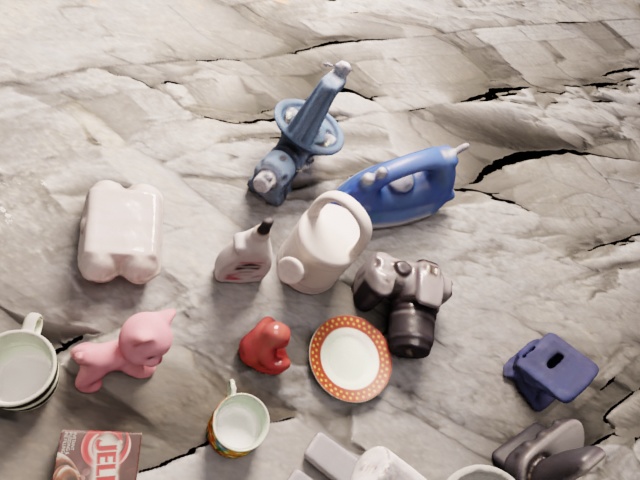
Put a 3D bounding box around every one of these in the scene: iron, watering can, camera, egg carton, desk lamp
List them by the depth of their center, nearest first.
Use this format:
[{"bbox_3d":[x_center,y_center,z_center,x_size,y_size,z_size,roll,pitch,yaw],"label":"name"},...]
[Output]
[{"bbox_3d":[0.080,0.316,0.671,0.203,0.213,0.118,37,57,-1],"label":"desk lamp"},{"bbox_3d":[-0.269,-0.011,0.780,0.107,0.069,0.150,3,64,-20],"label":"egg carton"},{"bbox_3d":[0.009,0.004,0.809,0.101,0.193,0.173,28,58,-6],"label":"watering can"},{"bbox_3d":[0.129,0.100,0.865,0.143,0.100,0.137,17,60,-13],"label":"camera"},{"bbox_3d":[0.124,-0.097,0.937,0.259,0.141,0.118,-18,73,-28],"label":"iron"}]

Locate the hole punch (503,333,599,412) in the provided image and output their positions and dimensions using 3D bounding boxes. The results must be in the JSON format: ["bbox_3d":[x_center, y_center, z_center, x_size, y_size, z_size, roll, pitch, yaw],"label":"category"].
[{"bbox_3d":[0.367,0.206,0.913,0.109,0.091,0.101,-29,78,-31],"label":"hole punch"}]

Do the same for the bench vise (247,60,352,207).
[{"bbox_3d":[-0.018,-0.154,0.863,0.122,0.219,0.207,20,59,-11],"label":"bench vise"}]

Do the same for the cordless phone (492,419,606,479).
[{"bbox_3d":[0.346,0.305,0.799,0.148,0.185,0.094,-25,76,-30],"label":"cordless phone"}]

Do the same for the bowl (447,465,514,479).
[{"bbox_3d":[0.207,0.392,0.765,0.168,0.074,0.167,9,62,-17],"label":"bowl"}]

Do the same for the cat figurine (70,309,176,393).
[{"bbox_3d":[-0.234,0.130,0.695,0.128,0.117,0.067,-13,70,-27],"label":"cat figurine"}]

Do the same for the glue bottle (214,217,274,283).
[{"bbox_3d":[-0.092,0.012,0.778,0.078,0.173,0.037,-3,66,-23],"label":"glue bottle"}]

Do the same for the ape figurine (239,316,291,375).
[{"bbox_3d":[-0.067,0.138,0.773,0.076,0.092,0.078,7,63,-18],"label":"ape figurine"}]
